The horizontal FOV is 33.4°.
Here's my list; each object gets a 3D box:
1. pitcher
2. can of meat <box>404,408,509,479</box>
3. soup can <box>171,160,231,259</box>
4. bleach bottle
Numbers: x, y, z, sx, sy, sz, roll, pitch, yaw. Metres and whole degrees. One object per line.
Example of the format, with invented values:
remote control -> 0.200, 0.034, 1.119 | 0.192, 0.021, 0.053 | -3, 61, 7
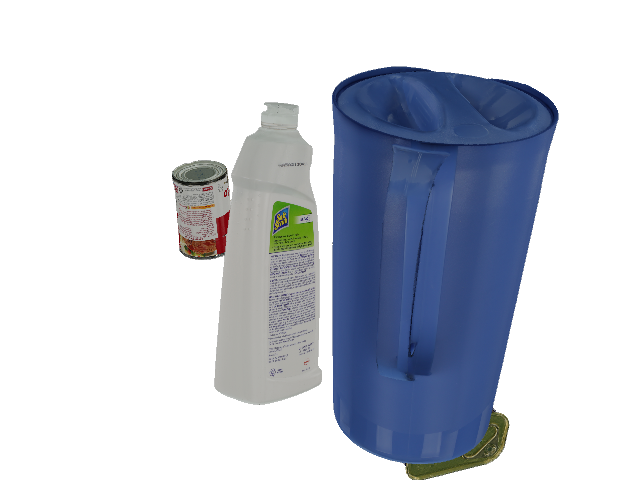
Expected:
pitcher -> 0.064, 0.023, 0.673 | 0.149, 0.243, 0.145 | -13, 31, -28
can of meat -> 0.104, 0.162, 0.968 | 0.102, 0.057, 0.084 | -8, 31, -23
soup can -> -0.141, -0.037, 1.282 | 0.068, 0.102, 0.068 | -2, 27, 1
bleach bottle -> -0.038, 0.008, 0.917 | 0.068, 0.251, 0.102 | 13, 14, 35
